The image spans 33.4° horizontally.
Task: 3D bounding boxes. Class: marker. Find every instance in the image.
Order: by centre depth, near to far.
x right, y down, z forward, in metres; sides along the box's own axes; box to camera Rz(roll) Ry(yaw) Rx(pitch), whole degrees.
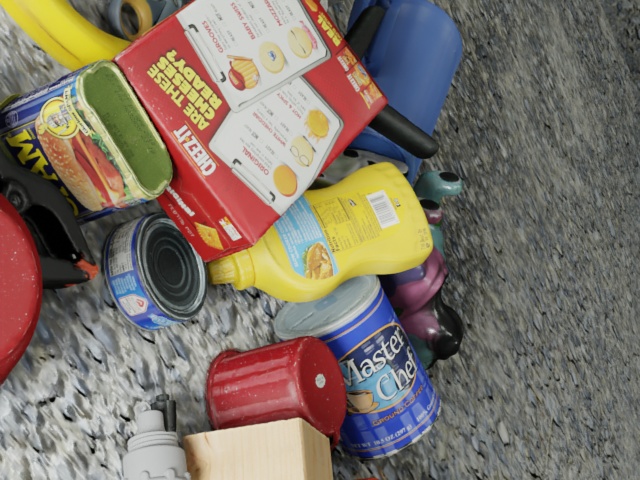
[{"bbox_3d":[-0.106,0.169,0.755,0.020,0.020,0.121,21,56,-56],"label":"marker"}]

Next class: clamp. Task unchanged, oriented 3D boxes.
[{"bbox_3d":[-0.208,-0.017,0.659,0.171,0.039,0.120,52,45,-30],"label":"clamp"},{"bbox_3d":[0.028,-0.137,0.996,0.209,0.036,0.164,-22,84,-49],"label":"clamp"}]

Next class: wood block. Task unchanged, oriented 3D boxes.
[{"bbox_3d":[-0.036,0.241,0.747,0.090,0.091,0.206,53,28,-65],"label":"wood block"}]

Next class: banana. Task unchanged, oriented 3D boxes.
[{"bbox_3d":[-0.192,-0.168,0.778,0.197,0.037,0.069,39,39,-47],"label":"banana"}]

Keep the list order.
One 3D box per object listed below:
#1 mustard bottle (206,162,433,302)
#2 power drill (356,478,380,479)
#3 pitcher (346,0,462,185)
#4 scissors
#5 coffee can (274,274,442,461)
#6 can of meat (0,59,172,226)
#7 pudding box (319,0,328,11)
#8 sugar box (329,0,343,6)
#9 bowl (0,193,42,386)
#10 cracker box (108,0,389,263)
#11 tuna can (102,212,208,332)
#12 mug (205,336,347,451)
[{"bbox_3d":[-0.006,0.001,0.907,0.191,0.058,0.096,-18,72,-21],"label":"mustard bottle"},{"bbox_3d":[0.053,0.315,0.921,0.184,0.057,0.187,45,38,-41],"label":"power drill"},{"bbox_3d":[0.069,-0.161,1.162,0.149,0.145,0.242,27,44,-7],"label":"pitcher"},{"bbox_3d":[-0.140,-0.211,0.917,0.096,0.016,0.201,49,35,-47],"label":"scissors"},{"bbox_3d":[0.035,0.111,0.960,0.140,0.103,0.102,62,29,-19],"label":"coffee can"},{"bbox_3d":[-0.160,-0.063,0.723,0.102,0.084,0.057,61,30,-22],"label":"can of meat"},{"bbox_3d":[-0.055,-0.204,0.965,0.090,0.113,0.039,-75,159,-50],"label":"pudding box"},{"bbox_3d":[-0.040,-0.285,1.067,0.176,0.093,0.048,28,51,-53],"label":"sugar box"},{"bbox_3d":[-0.206,0.024,0.578,0.161,0.055,0.162,9,78,-51],"label":"bowl"},{"bbox_3d":[-0.061,-0.111,0.825,0.164,0.072,0.213,54,48,-14],"label":"cracker box"},{"bbox_3d":[-0.121,0.023,0.797,0.086,0.034,0.086,39,42,-47],"label":"tuna can"},{"bbox_3d":[-0.026,0.133,0.857,0.117,0.082,0.093,58,31,-26],"label":"mug"}]
